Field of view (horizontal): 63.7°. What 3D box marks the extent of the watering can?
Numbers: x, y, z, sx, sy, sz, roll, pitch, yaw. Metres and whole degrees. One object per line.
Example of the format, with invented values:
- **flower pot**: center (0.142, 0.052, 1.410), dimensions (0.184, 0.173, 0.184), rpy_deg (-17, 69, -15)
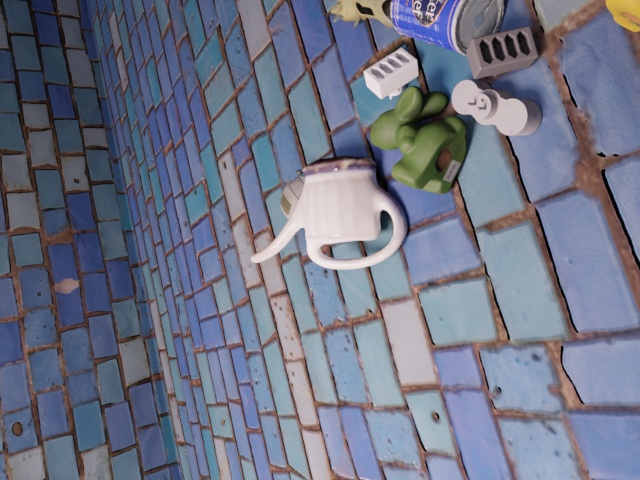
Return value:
- **watering can**: center (0.003, -0.052, 1.033), dimensions (0.347, 0.104, 0.225), rpy_deg (-3, 86, 25)
